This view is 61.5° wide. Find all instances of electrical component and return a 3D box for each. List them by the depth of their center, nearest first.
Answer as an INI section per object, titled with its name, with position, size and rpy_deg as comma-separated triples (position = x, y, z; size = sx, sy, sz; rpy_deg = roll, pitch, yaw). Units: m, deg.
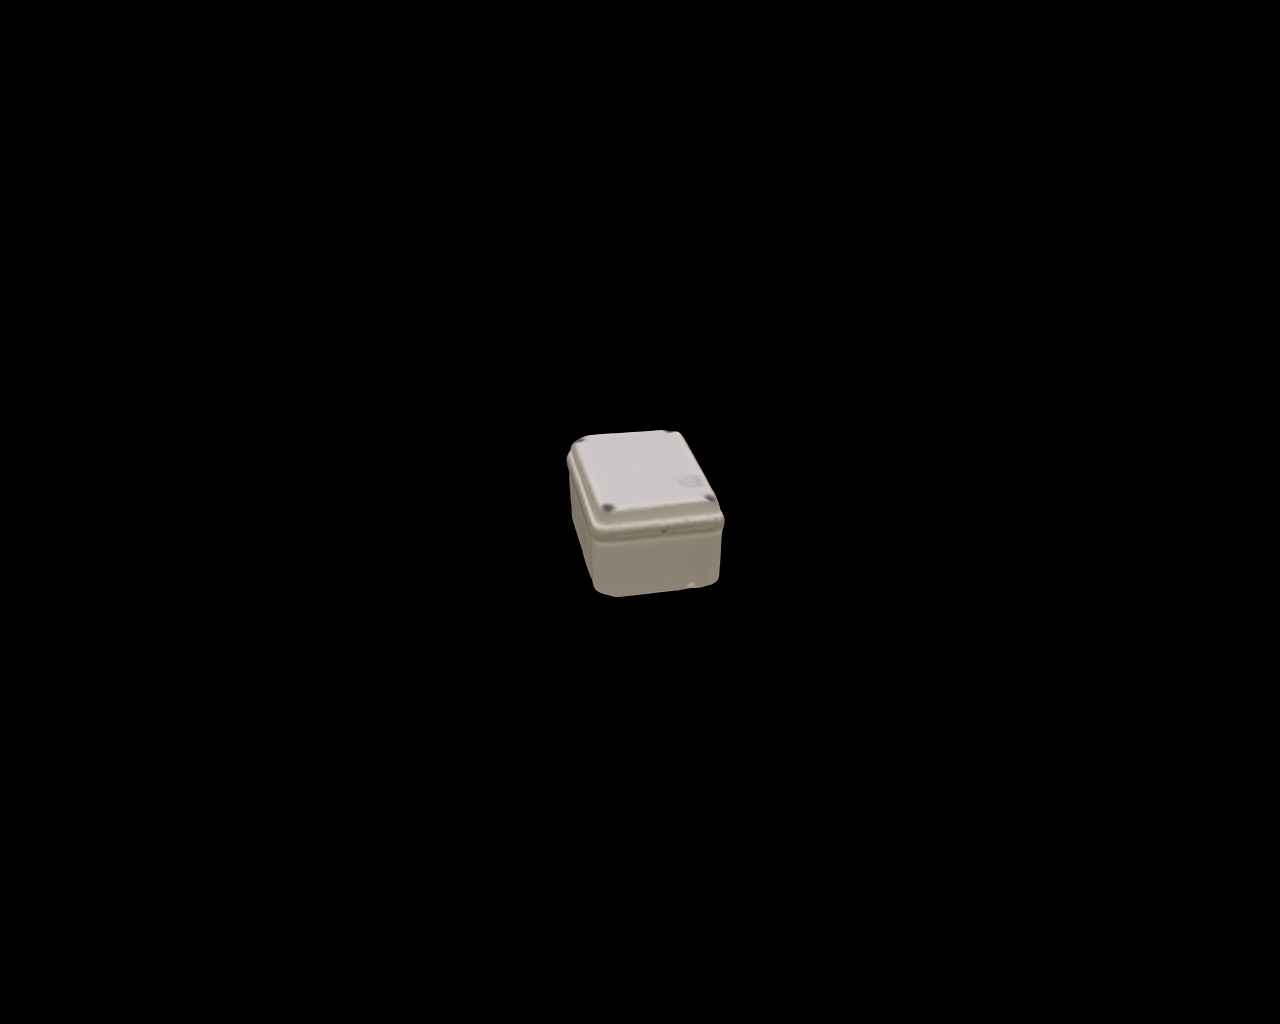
[electrical component]
position = 0.001, -0.003, 0.650
size = 0.078, 0.057, 0.113
rpy_deg = -5, 29, -10
